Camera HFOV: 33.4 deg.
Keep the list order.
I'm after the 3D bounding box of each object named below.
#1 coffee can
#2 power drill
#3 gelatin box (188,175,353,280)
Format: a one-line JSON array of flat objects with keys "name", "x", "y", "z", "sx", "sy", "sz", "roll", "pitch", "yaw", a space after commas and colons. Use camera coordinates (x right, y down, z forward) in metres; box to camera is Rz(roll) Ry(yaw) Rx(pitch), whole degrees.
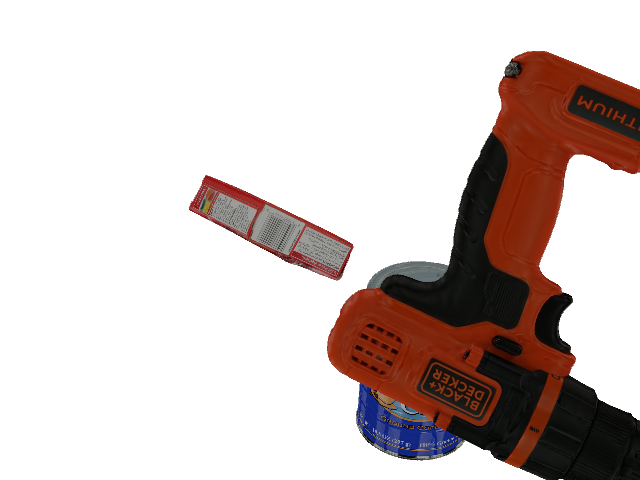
[{"name": "coffee can", "x": 0.086, "y": 0.104, "z": 0.926, "sx": 0.103, "sy": 0.140, "sz": 0.103, "roll": 2, "pitch": 31, "yaw": -2}, {"name": "power drill", "x": 0.117, "y": 0.019, "z": 0.509, "sx": 0.184, "sy": 0.188, "sz": 0.057, "roll": 25, "pitch": 7, "yaw": 5}, {"name": "gelatin box", "x": -0.032, "y": -0.008, "z": 0.716, "sx": 0.089, "sy": 0.030, "sz": 0.073, "roll": 26, "pitch": 0, "yaw": -42}]
